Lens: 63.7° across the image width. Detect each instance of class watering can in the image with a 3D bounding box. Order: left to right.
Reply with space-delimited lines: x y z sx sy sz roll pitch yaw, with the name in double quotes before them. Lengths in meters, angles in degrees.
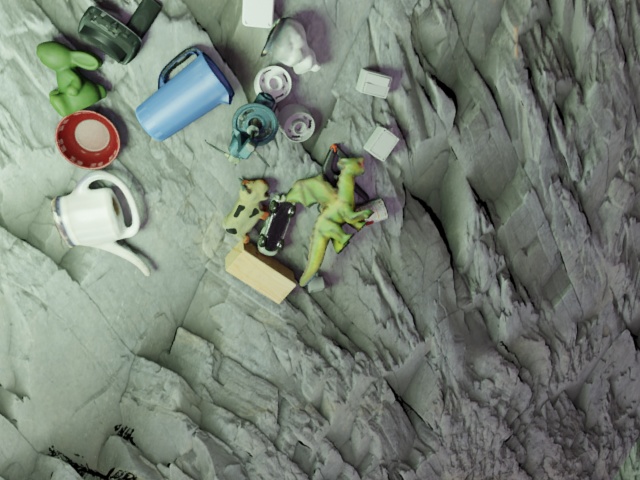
"watering can" -0.613 -0.028 1.451 0.224 0.106 0.341 -10 116 -5

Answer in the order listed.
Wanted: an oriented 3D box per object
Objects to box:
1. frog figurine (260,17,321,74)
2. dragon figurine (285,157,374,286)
"frog figurine" -0.058 -0.494 1.336 0.158 0.141 0.120 24 125 -19
"dragon figurine" 0.005 -0.077 1.521 0.243 0.122 0.408 44 98 3
